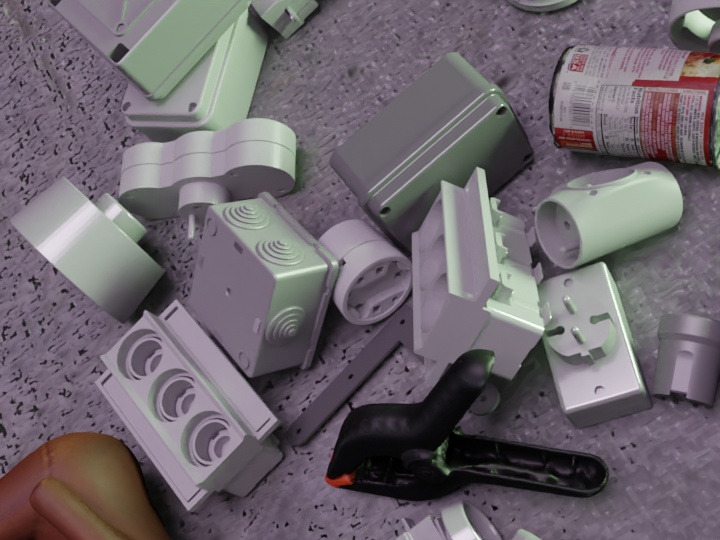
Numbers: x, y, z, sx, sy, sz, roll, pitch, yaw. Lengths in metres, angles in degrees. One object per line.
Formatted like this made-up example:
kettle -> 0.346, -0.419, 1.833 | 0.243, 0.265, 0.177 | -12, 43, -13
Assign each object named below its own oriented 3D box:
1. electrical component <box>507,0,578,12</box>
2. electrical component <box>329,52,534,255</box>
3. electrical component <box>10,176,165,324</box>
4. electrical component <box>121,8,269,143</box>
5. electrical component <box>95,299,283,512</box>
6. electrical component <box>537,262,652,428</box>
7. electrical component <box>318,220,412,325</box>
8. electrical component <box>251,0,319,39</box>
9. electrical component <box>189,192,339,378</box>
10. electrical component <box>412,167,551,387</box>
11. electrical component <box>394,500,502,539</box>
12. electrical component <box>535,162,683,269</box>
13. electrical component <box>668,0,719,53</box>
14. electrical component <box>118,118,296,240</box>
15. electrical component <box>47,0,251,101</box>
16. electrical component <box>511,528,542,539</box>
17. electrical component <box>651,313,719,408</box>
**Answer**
electrical component -> 0.127, -0.224, 0.743 | 0.080, 0.051, 0.080 | -9, 65, 21
electrical component -> 0.048, -0.073, 0.698 | 0.113, 0.078, 0.057 | -40, 56, 4
electrical component -> -0.187, -0.020, 0.766 | 0.060, 0.108, 0.108 | -47, 58, -7
electrical component -> -0.126, -0.152, 0.821 | 0.078, 0.057, 0.113 | 5, 71, 26
electrical component -> -0.109, 0.090, 0.707 | 0.078, 0.063, 0.121 | -46, 58, 0
electrical component -> 0.128, 0.037, 0.616 | 0.047, 0.076, 0.083 | -19, 62, 16
electrical component -> 0.000, 0.000, 0.701 | 0.055, 0.055, 0.047 | -44, 51, 2
electrical component -> -0.056, -0.217, 0.826 | 0.055, 0.048, 0.066 | -41, 58, 12
electrical component -> -0.066, 0.010, 0.701 | 0.100, 0.048, 0.099 | 44, 132, 36
electrical component -> 0.068, 0.006, 0.632 | 0.121, 0.063, 0.078 | -87, 21, -56
electrical component -> 0.050, 0.164, 0.615 | 0.055, 0.048, 0.066 | -41, 58, 12
electrical component -> 0.139, -0.035, 0.652 | 0.077, 0.044, 0.079 | -20, 14, -23
electrical component -> 0.235, -0.159, 0.643 | 0.099, 0.099, 0.064 | 12, 80, 28
electrical component -> -0.112, -0.057, 0.777 | 0.138, 0.052, 0.073 | -9, 65, 21
electrical component -> -0.154, -0.197, 0.784 | 0.108, 0.056, 0.109 | -47, 58, -1
electrical component -> 0.093, 0.183, 0.578 | 0.061, 0.062, 0.096 | 32, 84, 31
electrical component -> 0.186, 0.052, 0.607 | 0.040, 0.040, 0.046 | 9, 78, 27
